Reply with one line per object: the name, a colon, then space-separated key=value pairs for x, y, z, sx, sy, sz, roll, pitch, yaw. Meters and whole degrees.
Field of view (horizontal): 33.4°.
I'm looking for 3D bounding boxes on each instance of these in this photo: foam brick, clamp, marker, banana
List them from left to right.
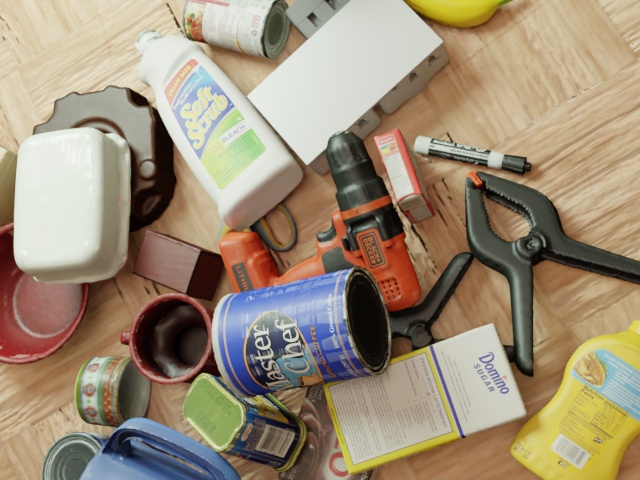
foam brick: x=-0.151 y=0.027 z=1.141 sx=0.078 sy=0.052 sz=0.051 roll=20 pitch=91 yaw=29
banana: x=0.111 y=-0.278 z=1.145 sx=0.198 sy=0.037 sz=0.069 roll=33 pitch=70 yaw=19
clamp: x=0.112 y=0.103 z=1.059 sx=0.171 sy=0.039 sz=0.120 roll=-36 pitch=64 yaw=5
marker: x=0.157 y=-0.087 z=1.096 sx=0.121 sy=0.020 sz=0.020 roll=14 pitch=83 yaw=19
clamp: x=0.202 y=0.020 z=1.041 sx=0.164 sy=0.036 sz=0.210 roll=-40 pitch=68 yaw=-9

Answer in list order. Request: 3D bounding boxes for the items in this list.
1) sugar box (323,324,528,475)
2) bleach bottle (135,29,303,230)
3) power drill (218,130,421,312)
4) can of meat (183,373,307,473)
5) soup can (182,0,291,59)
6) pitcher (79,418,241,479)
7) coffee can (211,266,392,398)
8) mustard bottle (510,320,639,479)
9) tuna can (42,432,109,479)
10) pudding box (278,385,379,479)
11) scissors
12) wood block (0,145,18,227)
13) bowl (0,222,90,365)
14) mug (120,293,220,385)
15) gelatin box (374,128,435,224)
sugar box: x=0.099 y=0.152 z=1.013 sx=0.176 sy=0.048 sz=0.093 roll=-19 pitch=75 yaw=7
bleach bottle: x=-0.129 y=-0.133 z=1.156 sx=0.102 sy=0.068 sz=0.251 roll=-40 pitch=67 yaw=1
power drill: x=-0.007 y=0.001 z=1.069 sx=0.188 sy=0.057 sz=0.184 roll=-20 pitch=91 yaw=28
can of meat: x=-0.077 y=0.179 z=1.055 sx=0.102 sy=0.083 sz=0.057 roll=31 pitch=94 yaw=50
soup can: x=-0.092 y=-0.243 z=1.180 sx=0.102 sy=0.068 sz=0.068 roll=16 pitch=83 yaw=19
pitcher: x=-0.118 y=0.284 z=1.041 sx=0.243 sy=0.149 sz=0.145 roll=18 pitch=68 yaw=16
coffee can: x=-0.016 y=0.088 z=1.007 sx=0.140 sy=0.102 sz=0.103 roll=-13 pitch=75 yaw=24
mustard bottle: x=0.267 y=0.147 z=0.991 sx=0.096 sy=0.058 sz=0.191 roll=35 pitch=90 yaw=18
tuna can: x=-0.253 y=0.248 z=1.139 sx=0.086 sy=0.033 sz=0.086 roll=-5 pitch=76 yaw=21
pudding box: x=0.020 y=0.200 z=1.066 sx=0.090 sy=0.039 sz=0.113 roll=17 pitch=84 yaw=18
scissors: x=-0.105 y=-0.051 z=1.171 sx=0.096 sy=0.016 sz=0.202 roll=-45 pitch=70 yaw=4
wood block: x=-0.418 y=-0.020 z=1.221 sx=0.091 sy=0.090 sz=0.206 roll=28 pitch=87 yaw=19
bowl: x=-0.318 y=0.061 z=1.191 sx=0.162 sy=0.055 sz=0.162 roll=-4 pitch=77 yaw=16
mug: x=-0.151 y=0.107 z=1.116 sx=0.117 sy=0.081 sz=0.093 roll=-1 pitch=78 yaw=17
gelatin box: x=0.085 y=-0.063 z=1.075 sx=0.030 sy=0.089 sz=0.073 roll=-20 pitch=72 yaw=9
